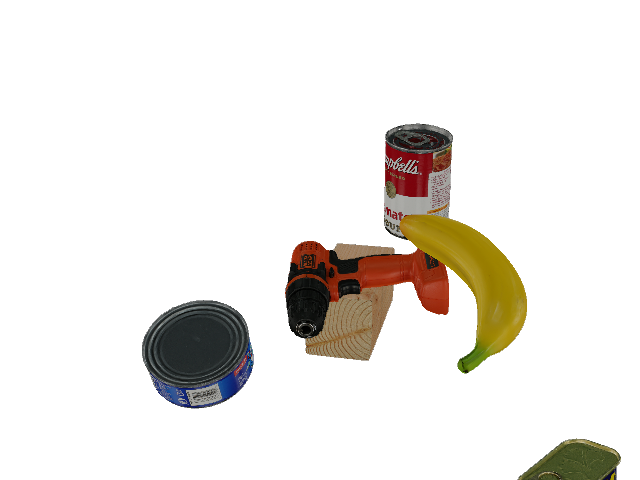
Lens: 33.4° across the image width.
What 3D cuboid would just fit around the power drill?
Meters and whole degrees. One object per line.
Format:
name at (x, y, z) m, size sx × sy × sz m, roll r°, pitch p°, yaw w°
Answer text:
power drill at (0.053, 0.053, 1.240) m, size 0.187 × 0.057 × 0.184 m, roll -1°, pitch 28°, yaw 1°

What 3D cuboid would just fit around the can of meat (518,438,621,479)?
can of meat at (0.217, 0.235, 0.929) m, size 0.058 × 0.084 × 0.101 m, roll 13°, pitch 27°, yaw 42°

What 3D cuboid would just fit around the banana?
banana at (0.115, 0.027, 0.828) m, size 0.069 × 0.037 × 0.198 m, roll -7°, pitch 32°, yaw -6°

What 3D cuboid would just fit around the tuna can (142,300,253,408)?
tuna can at (-0.097, 0.091, 0.851) m, size 0.086 × 0.086 × 0.034 m, roll 0°, pitch -43°, yaw 9°

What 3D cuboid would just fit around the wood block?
wood block at (0.045, 0.082, 1.509) m, size 0.091 × 0.090 × 0.206 m, roll 5°, pitch 21°, yaw 11°

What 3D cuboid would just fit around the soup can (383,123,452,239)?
soup can at (0.099, -0.060, 1.090) m, size 0.068 × 0.102 × 0.068 m, roll 0°, pitch 29°, yaw 0°
